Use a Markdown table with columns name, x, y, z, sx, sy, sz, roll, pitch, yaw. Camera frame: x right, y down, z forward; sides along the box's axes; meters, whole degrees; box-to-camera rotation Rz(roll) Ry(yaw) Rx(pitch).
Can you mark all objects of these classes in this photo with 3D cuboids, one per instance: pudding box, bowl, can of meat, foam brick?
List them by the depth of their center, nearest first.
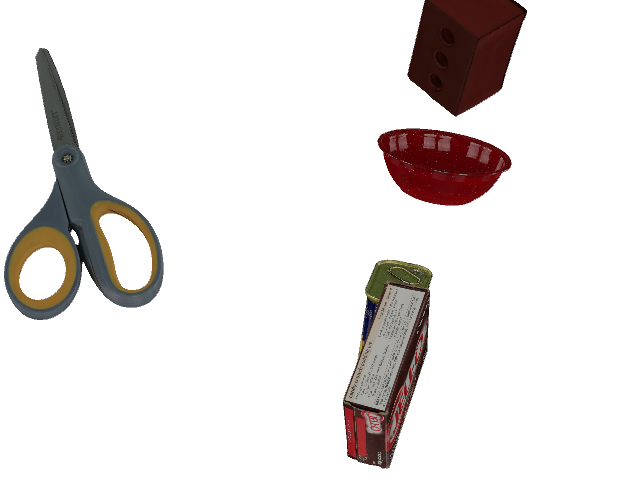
| name | x | y | z | sx | sy | sz | roll | pitch | yaw |
| --- | --- | --- | --- | --- | --- | --- | --- | --- | --- |
| foam brick | 0.102 | -0.138 | 0.752 | 0.051 | 0.053 | 0.078 | -34 | -27 | -27 |
| pudding box | 0.051 | 0.100 | 0.803 | 0.039 | 0.113 | 0.090 | 12 | -35 | 12 |
| can of meat | 0.070 | 0.077 | 1.035 | 0.057 | 0.084 | 0.102 | 11 | 22 | 8 |
| bowl | 0.144 | -0.084 | 1.283 | 0.162 | 0.055 | 0.162 | 7 | 23 | -3 |

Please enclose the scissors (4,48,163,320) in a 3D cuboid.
| name | x | y | z | sx | sy | sz | roll | pitch | yaw |
| --- | --- | --- | --- | --- | --- | --- | --- | --- | --- |
| scissors | -0.162 | -0.031 | 0.626 | 0.096 | 0.202 | 0.016 | -29 | -29 | -16 |
